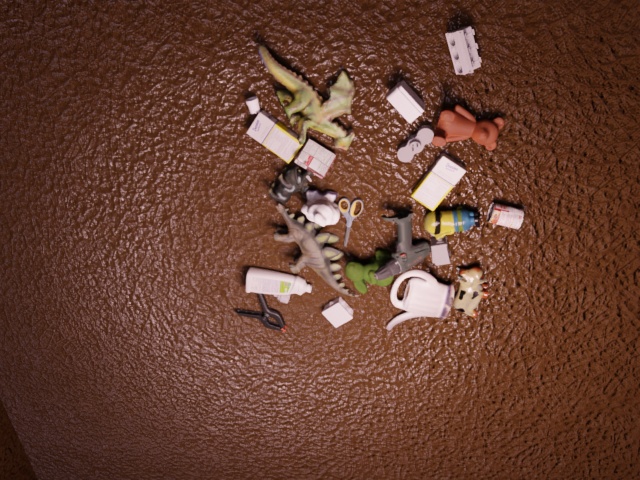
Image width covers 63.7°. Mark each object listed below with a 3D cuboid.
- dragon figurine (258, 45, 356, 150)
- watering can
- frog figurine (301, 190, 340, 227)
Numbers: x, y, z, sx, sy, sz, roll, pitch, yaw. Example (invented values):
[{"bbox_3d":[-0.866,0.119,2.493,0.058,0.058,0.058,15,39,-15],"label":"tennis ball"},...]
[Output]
[{"bbox_3d":[-0.010,-0.454,1.623,0.242,0.124,0.404,-22,114,4],"label":"dragon figurine"},{"bbox_3d":[0.365,0.236,1.890,0.224,0.106,0.339,12,133,6],"label":"watering can"},{"bbox_3d":[0.005,-0.088,1.747,0.136,0.163,0.120,22,128,-25],"label":"frog figurine"}]
